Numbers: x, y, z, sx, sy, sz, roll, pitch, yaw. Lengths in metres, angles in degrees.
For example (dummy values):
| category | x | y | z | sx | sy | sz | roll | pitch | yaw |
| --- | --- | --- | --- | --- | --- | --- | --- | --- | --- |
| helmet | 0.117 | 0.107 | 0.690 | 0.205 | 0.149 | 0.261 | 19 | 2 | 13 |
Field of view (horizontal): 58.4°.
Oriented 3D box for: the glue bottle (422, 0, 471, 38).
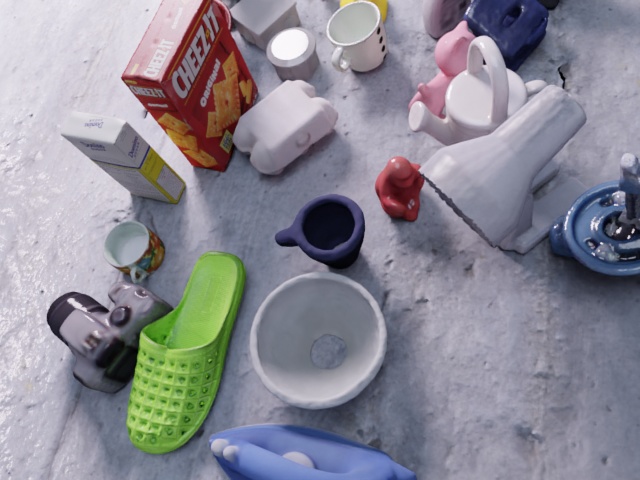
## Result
| category | x | y | z | sx | sy | sz | roll | pitch | yaw |
| --- | --- | --- | --- | --- | --- | --- | --- | --- | --- |
| glue bottle | 0.186 | -0.383 | 0.844 | 0.078 | 0.173 | 0.037 | -34 | 63 | -3 |

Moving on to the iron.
| category | x | y | z | sx | sy | sz | roll | pitch | yaw |
| --- | --- | --- | --- | --- | --- | --- | --- | --- | --- |
| iron | -0.034 | 0.254 | 0.619 | 0.257 | 0.142 | 0.119 | 13 | 70 | 19 |

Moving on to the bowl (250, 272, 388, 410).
| category | x | y | z | sx | sy | sz | roll | pitch | yaw |
| --- | --- | --- | --- | --- | --- | --- | --- | --- | --- |
| bowl | 0.003 | 0.128 | 0.706 | 0.167 | 0.075 | 0.167 | -5 | 65 | 11 |

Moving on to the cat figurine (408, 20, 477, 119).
| category | x | y | z | sx | sy | sz | roll | pitch | yaw |
| --- | --- | --- | --- | --- | --- | --- | --- | --- | --- |
| cat figurine | 0.180 | -0.241 | 0.810 | 0.067 | 0.118 | 0.128 | 40 | 80 | 26 |

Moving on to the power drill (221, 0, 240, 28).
| category | x | y | z | sx | sy | sz | roll | pitch | yaw |
| --- | --- | --- | --- | --- | --- | --- | --- | --- | --- |
| power drill | -0.176 | -0.461 | 0.944 | 0.075 | 0.209 | 0.230 | 34 | 77 | 25 |

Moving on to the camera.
| category | x | y | z | sx | sy | sz | roll | pitch | yaw |
| --- | --- | --- | --- | --- | --- | --- | --- | --- | --- |
| camera | -0.296 | 0.110 | 0.770 | 0.136 | 0.101 | 0.143 | 30 | 75 | 24 |

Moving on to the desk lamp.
| category | x | y | z | sx | sy | sz | roll | pitch | yaw |
| --- | --- | --- | --- | --- | --- | --- | --- | --- | --- |
| desk lamp | 0.223 | -0.070 | 0.668 | 0.203 | 0.214 | 0.117 | -38 | 63 | -5 |

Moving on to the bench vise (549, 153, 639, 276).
| category | x | y | z | sx | sy | sz | roll | pitch | yaw |
| --- | --- | --- | --- | --- | --- | --- | --- | --- | --- |
| bench vise | 0.365 | -0.021 | 0.608 | 0.207 | 0.220 | 0.121 | 3 | 66 | 15 |

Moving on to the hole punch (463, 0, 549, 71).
| category | x | y | z | sx | sy | sz | roll | pitch | yaw |
| --- | --- | --- | --- | --- | --- | --- | --- | --- | --- |
| hole punch | 0.274 | -0.318 | 0.839 | 0.100 | 0.091 | 0.109 | 35 | 78 | 25 |

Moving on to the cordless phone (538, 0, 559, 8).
| category | x | y | z | sx | sy | sz | roll | pitch | yaw |
| --- | --- | --- | --- | --- | --- | --- | --- | --- | --- |
| cordless phone | 0.303 | -0.435 | 0.833 | 0.147 | 0.185 | 0.094 | -1 | 66 | 13 |

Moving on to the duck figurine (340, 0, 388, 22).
| category | x | y | z | sx | sy | sz | roll | pitch | yaw |
| --- | --- | --- | --- | --- | --- | --- | --- | --- | --- |
| duck figurine | 0.066 | -0.407 | 0.932 | 0.077 | 0.086 | 0.104 | -21 | 63 | 3 |

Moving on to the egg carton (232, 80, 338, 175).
| category | x | y | z | sx | sy | sz | roll | pitch | yaw |
| --- | --- | --- | --- | --- | --- | --- | --- | --- | --- |
| egg carton | -0.052 | -0.168 | 0.858 | 0.150 | 0.069 | 0.107 | -41 | 63 | -7 |

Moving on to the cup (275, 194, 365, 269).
| category | x | y | z | sx | sy | sz | roll | pitch | yaw |
| --- | --- | --- | --- | --- | --- | --- | --- | --- | --- |
| cup | 0.007 | 0.003 | 0.752 | 0.117 | 0.095 | 0.091 | -12 | 64 | 8 |

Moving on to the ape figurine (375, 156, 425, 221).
| category | x | y | z | sx | sy | sz | roll | pitch | yaw |
| --- | --- | --- | --- | --- | --- | --- | --- | --- | --- |
| ape figurine | 0.107 | -0.077 | 0.767 | 0.078 | 0.092 | 0.076 | -42 | 63 | -7 |

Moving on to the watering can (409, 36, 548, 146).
| category | x | y | z | sx | sy | sz | roll | pitch | yaw |
| --- | --- | --- | --- | --- | --- | --- | --- | --- | --- |
| watering can | 0.204 | -0.169 | 0.729 | 0.173 | 0.194 | 0.100 | -35 | 63 | -4 |
